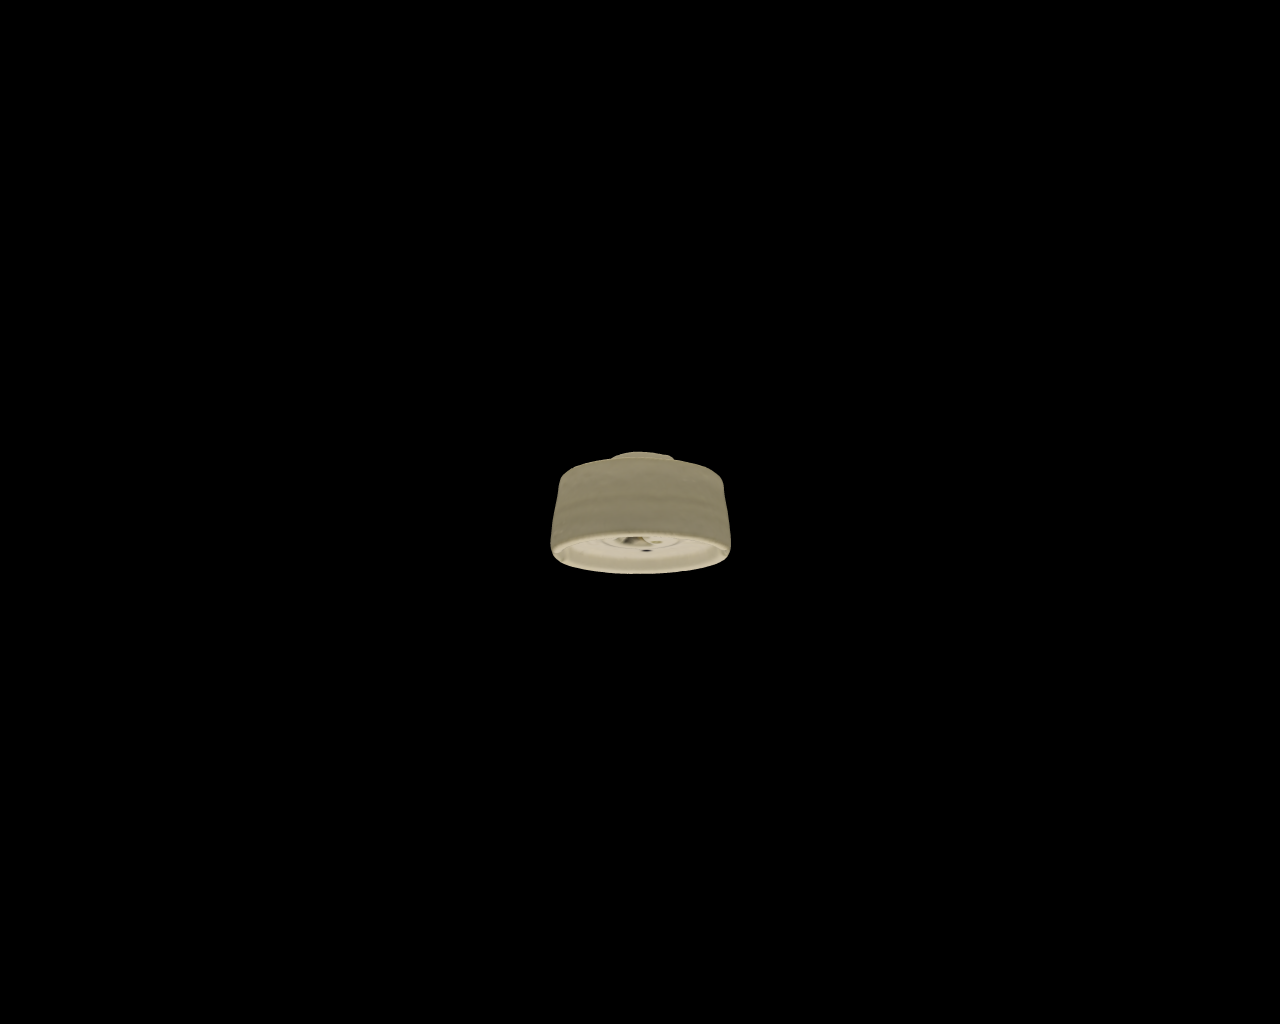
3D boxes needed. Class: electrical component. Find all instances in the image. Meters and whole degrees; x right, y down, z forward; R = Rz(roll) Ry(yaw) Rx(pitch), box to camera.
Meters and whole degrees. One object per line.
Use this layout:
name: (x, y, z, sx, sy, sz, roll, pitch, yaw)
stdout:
electrical component: (0.001, -0.003, 0.650, 0.108, 0.060, 0.108, 0, -15, 0)
